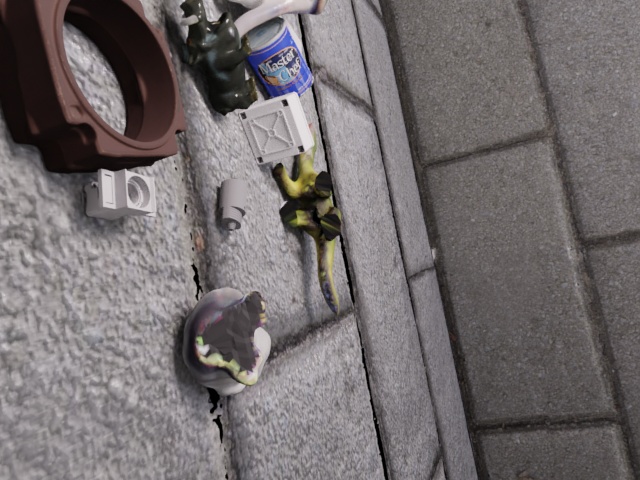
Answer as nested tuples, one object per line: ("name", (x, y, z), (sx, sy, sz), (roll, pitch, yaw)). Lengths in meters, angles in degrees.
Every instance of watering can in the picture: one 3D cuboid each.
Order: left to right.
("watering can", (-0.090, -0.470, 0.976), (0.102, 0.224, 0.355), (112, -26, -56))

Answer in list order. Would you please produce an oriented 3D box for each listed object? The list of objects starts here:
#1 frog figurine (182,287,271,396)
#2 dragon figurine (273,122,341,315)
("frog figurine", (-0.127, 0.140, 0.710), (0.157, 0.123, 0.139), (128, -53, -70))
("dragon figurine", (0.003, -0.057, 1.124), (0.243, 0.122, 0.411), (-9, 88, -77))
